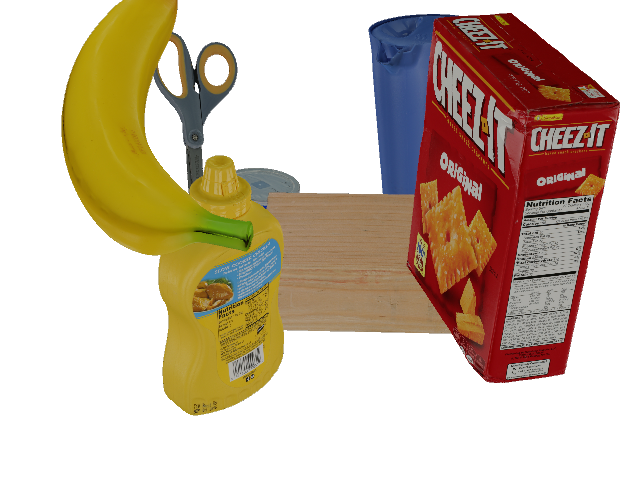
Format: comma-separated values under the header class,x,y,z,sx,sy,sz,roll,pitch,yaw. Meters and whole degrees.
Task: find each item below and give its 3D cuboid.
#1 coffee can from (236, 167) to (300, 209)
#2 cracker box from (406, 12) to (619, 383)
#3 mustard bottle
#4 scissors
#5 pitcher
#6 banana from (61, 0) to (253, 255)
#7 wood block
class,x,y,z,sx,sy,sz,roll,pitch,yaw
coffee can,-0.082,-0.011,1.390,0.103,0.140,0.103,4,27,-2
cracker box,0.125,-0.032,0.759,0.072,0.214,0.164,-7,33,-15
mustard bottle,-0.068,0.027,0.744,0.096,0.192,0.058,-27,45,-34
scissors,-0.110,-0.112,1.056,0.096,0.202,0.016,-18,-1,-25
pitcher,0.133,-0.139,1.250,0.149,0.243,0.145,-5,26,-3
banana,-0.085,-0.056,0.492,0.069,0.037,0.198,-5,46,-17
wood block,0.055,0.021,0.931,0.206,0.091,0.090,1,-41,1
